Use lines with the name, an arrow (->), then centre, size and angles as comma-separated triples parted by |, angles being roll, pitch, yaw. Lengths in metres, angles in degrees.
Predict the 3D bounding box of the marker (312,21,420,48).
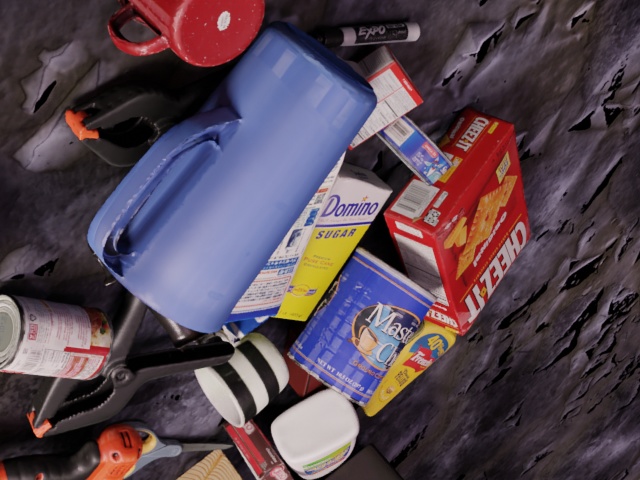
marker -> 0.042, -0.189, 0.986 | 0.120, 0.020, 0.020 | -12, 134, -36

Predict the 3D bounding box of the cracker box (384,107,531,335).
cracker box -> 0.163, -0.016, 1.199 | 0.164, 0.072, 0.213 | -52, 147, -20

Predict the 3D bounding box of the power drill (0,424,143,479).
power drill -> -0.289, 0.248, 1.066 | 0.187, 0.057, 0.185 | -2, 144, -41

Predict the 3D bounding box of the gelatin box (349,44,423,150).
gelatin box -> 0.044, -0.136, 1.021 | 0.089, 0.030, 0.073 | -32, 144, 12

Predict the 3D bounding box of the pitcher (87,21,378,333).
pitcher -> -0.070, -0.055, 0.861 | 0.145, 0.149, 0.243 | 35, 103, -14

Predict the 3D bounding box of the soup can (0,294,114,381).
soup can -> -0.245, 0.087, 0.951 | 0.102, 0.069, 0.068 | 16, 115, -50

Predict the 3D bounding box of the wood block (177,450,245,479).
wood block -> -0.108, 0.359, 1.342 | 0.090, 0.090, 0.206 | -37, 144, -9

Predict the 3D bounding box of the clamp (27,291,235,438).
clamp -> -0.192, 0.126, 1.056 | 0.210, 0.036, 0.164 | -41, 132, 0

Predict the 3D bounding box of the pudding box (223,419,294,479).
pudding box -> -0.067, 0.267, 1.288 | 0.039, 0.090, 0.113 | -32, 144, -11

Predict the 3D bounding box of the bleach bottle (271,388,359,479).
bleach bottle -> 0.005, 0.252, 1.328 | 0.102, 0.068, 0.251 | -27, 160, -3

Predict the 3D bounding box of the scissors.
scissors -> -0.186, 0.250, 1.219 | 0.096, 0.016, 0.201 | -46, 144, 7

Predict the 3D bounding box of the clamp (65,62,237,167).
clamp -> -0.135, -0.090, 0.902 | 0.171, 0.039, 0.120 | -12, 131, -35

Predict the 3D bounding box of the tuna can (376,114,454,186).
tuna can -> 0.093, -0.094, 1.075 | 0.034, 0.086, 0.086 | -45, 145, 5

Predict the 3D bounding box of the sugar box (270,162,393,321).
sugar box -> -0.007, 0.002, 1.111 | 0.093, 0.048, 0.176 | 11, 120, -51

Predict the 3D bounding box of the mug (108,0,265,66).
mug -> -0.104, -0.178, 0.802 | 0.117, 0.082, 0.093 | -34, 143, -14

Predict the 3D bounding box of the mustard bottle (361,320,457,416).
mustard bottle -> 0.115, 0.139, 1.359 | 0.191, 0.058, 0.096 | -40, 144, -5

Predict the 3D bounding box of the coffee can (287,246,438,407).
coffee can -> 0.045, 0.092, 1.145 | 0.140, 0.103, 0.102 | -56, 144, 0

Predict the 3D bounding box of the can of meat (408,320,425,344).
can of meat -> 0.069, 0.095, 1.271 | 0.102, 0.057, 0.084 | -37, 142, -10

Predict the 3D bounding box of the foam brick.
foam brick -> -0.007, 0.137, 1.244 | 0.051, 0.053, 0.078 | -17, 138, -32
